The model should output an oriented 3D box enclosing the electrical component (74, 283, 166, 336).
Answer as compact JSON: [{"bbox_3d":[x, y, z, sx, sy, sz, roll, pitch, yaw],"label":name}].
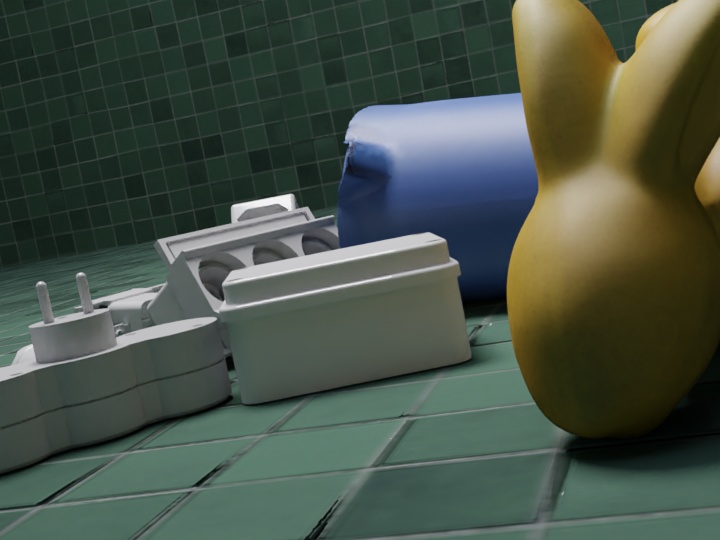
[{"bbox_3d":[-0.146,0.037,0.722,0.064,0.042,0.081,-2,11,39],"label":"electrical component"}]

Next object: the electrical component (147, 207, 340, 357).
[{"bbox_3d":[-0.064,0.011,0.661,0.121,0.078,0.063,-16,-21,-45],"label":"electrical component"}]

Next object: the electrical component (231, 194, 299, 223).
[{"bbox_3d":[-0.059,0.003,0.778,0.047,0.083,0.075,-10,-33,5],"label":"electrical component"}]

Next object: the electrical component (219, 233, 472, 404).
[{"bbox_3d":[-0.008,0.021,0.525,0.113,0.057,0.078,-11,6,-2],"label":"electrical component"}]

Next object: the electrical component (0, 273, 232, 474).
[{"bbox_3d":[-0.129,0.039,0.491,0.138,0.073,0.052,-15,6,-33],"label":"electrical component"}]

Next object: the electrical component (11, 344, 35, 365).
[{"bbox_3d":[-0.163,0.057,0.581,0.061,0.035,0.035,-2,10,46],"label":"electrical component"}]
